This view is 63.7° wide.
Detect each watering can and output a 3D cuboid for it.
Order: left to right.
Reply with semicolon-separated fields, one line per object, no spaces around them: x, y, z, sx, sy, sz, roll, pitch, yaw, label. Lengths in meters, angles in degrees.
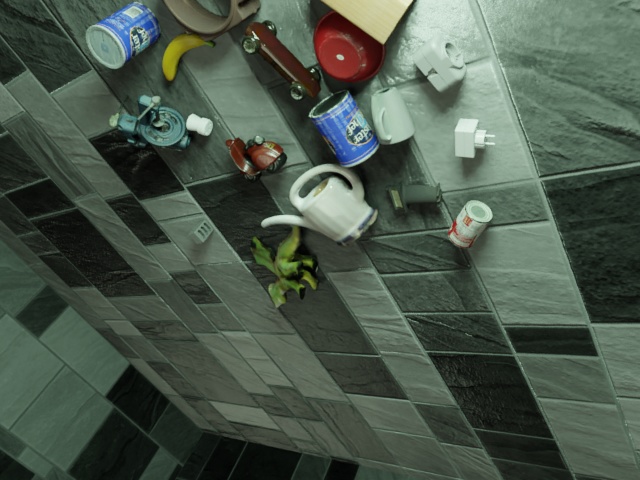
0.004;-0.069;1.362;0.223;0.106;0.342;41;133;-12;watering can

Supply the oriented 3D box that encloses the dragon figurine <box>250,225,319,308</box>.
-0.130;0.062;1.615;0.244;0.124;0.401;17;131;29;dragon figurine
